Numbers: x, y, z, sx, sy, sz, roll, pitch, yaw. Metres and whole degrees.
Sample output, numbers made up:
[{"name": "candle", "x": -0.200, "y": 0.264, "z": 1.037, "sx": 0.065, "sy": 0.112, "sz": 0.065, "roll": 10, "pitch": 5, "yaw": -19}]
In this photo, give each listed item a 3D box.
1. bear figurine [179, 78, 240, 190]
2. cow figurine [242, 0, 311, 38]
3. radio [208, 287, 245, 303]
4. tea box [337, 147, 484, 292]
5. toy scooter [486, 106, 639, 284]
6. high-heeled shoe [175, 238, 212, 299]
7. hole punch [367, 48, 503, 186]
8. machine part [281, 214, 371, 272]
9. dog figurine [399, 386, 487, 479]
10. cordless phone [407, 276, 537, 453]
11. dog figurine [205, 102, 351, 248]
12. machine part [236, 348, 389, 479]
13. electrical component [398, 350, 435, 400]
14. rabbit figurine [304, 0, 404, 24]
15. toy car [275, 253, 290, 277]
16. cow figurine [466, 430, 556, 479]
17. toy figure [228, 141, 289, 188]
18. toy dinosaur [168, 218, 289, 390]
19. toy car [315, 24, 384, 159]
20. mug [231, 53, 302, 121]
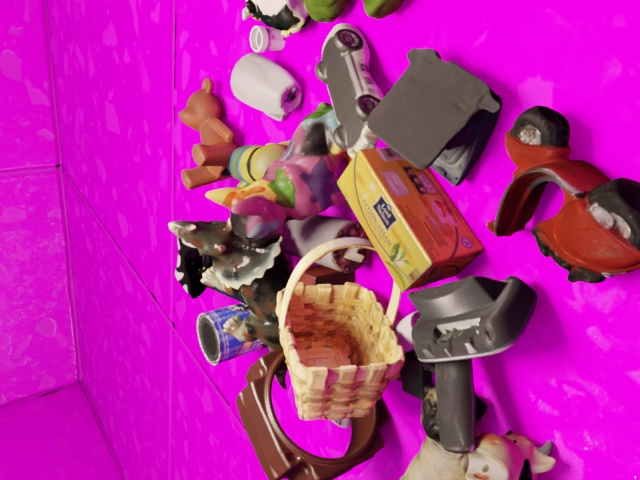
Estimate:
[{"name": "bear figurine", "x": -0.231, "y": -0.214, "z": 1.058, "sx": 0.120, "sy": 0.132, "sz": 0.196, "roll": -42, "pitch": 72, "yaw": 49}, {"name": "cow figurine", "x": -0.073, "y": -0.367, "z": 0.837, "sx": 0.168, "sy": 0.068, "sz": 0.098, "roll": 26, "pitch": 127, "yaw": 50}, {"name": "radio", "x": -0.183, "y": 0.044, "z": 1.118, "sx": 0.230, "sy": 0.073, "sz": 0.131, "roll": 11, "pitch": 108, "yaw": 52}, {"name": "tea box", "x": 0.107, "y": -0.031, "z": 0.657, "sx": 0.170, "sy": 0.098, "sz": 0.068, "roll": 63, "pitch": 142, "yaw": 23}, {"name": "toy scooter", "x": 0.225, "y": -0.025, "z": 0.510, "sx": 0.184, "sy": 0.075, "sz": 0.135, "roll": 58, "pitch": 141, "yaw": 32}, {"name": "high-heeled shoe", "x": -0.226, "y": 0.049, "z": 1.051, "sx": 0.249, "sy": 0.086, "sz": 0.145, "roll": -5, "pitch": 99, "yaw": 57}, {"name": "hole punch", "x": 0.136, "y": -0.135, "z": 0.609, "sx": 0.115, "sy": 0.092, "sz": 0.142, "roll": -51, "pitch": 51, "yaw": 13}, {"name": "machine part", "x": -0.002, "y": -0.003, "z": 0.839, "sx": 0.243, "sy": 0.079, "sz": 0.079, "roll": 15, "pitch": 113, "yaw": 54}, {"name": "dog figurine", "x": 0.152, "y": 0.286, "z": 0.710, "sx": 0.172, "sy": 0.121, "sz": 0.190, "roll": -20, "pitch": 70, "yaw": 52}, {"name": "cordless phone", "x": 0.167, "y": 0.138, "z": 0.587, "sx": 0.146, "sy": 0.089, "sz": 0.184, "roll": -26, "pitch": 59, "yaw": 55}, {"name": "dog figurine", "x": -0.046, "y": -0.090, "z": 0.751, "sx": 0.109, "sy": 0.219, "sz": 0.191, "roll": 30, "pitch": 125, "yaw": 43}, {"name": "machine part", "x": -0.009, "y": 0.258, "z": 0.821, "sx": 0.201, "sy": 0.201, "sz": 0.087, "roll": 60, "pitch": 140, "yaw": 25}, {"name": "electrical component", "x": 0.135, "y": 0.185, "z": 0.751, "sx": 0.094, "sy": 0.021, "sz": 0.063, "roll": 10, "pitch": 108, "yaw": 54}, {"name": "rabbit figurine", "x": 0.016, "y": -0.345, "z": 0.677, "sx": 0.170, "sy": 0.121, "sz": 0.159, "roll": -179, "pitch": 82, "yaw": -70}, {"name": "toy car", "x": -0.088, "y": 0.017, "z": 0.987, "sx": 0.089, "sy": 0.053, "sz": 0.202, "roll": 5, "pitch": 108, "yaw": 50}, {"name": "cow figurine", "x": 0.220, "y": 0.304, "z": 0.599, "sx": 0.085, "sy": 0.127, "sz": 0.194, "roll": -12, "pitch": 105, "yaw": 56}, {"name": "toy figure", "x": -0.107, "y": -0.127, "z": 0.938, "sx": 0.180, "sy": 0.089, "sz": 0.082, "roll": 13, "pitch": 119, "yaw": 50}, {"name": "toy dinosaur", "x": -0.090, "y": 0.105, "z": 0.893, "sx": 0.192, "sy": 0.131, "sz": 0.404, "roll": 5, "pitch": 129, "yaw": 57}, {"name": "toy car", "x": 0.043, "y": -0.197, "z": 0.709, "sx": 0.073, "sy": 0.056, "sz": 0.202, "roll": -48, "pitch": 48, "yaw": 51}, {"name": "mug", "x": -0.081, "y": -0.238, "z": 0.881, "sx": 0.107, "sy": 0.081, "sz": 0.109, "roll": 35, "pitch": 152, "yaw": 34}]
